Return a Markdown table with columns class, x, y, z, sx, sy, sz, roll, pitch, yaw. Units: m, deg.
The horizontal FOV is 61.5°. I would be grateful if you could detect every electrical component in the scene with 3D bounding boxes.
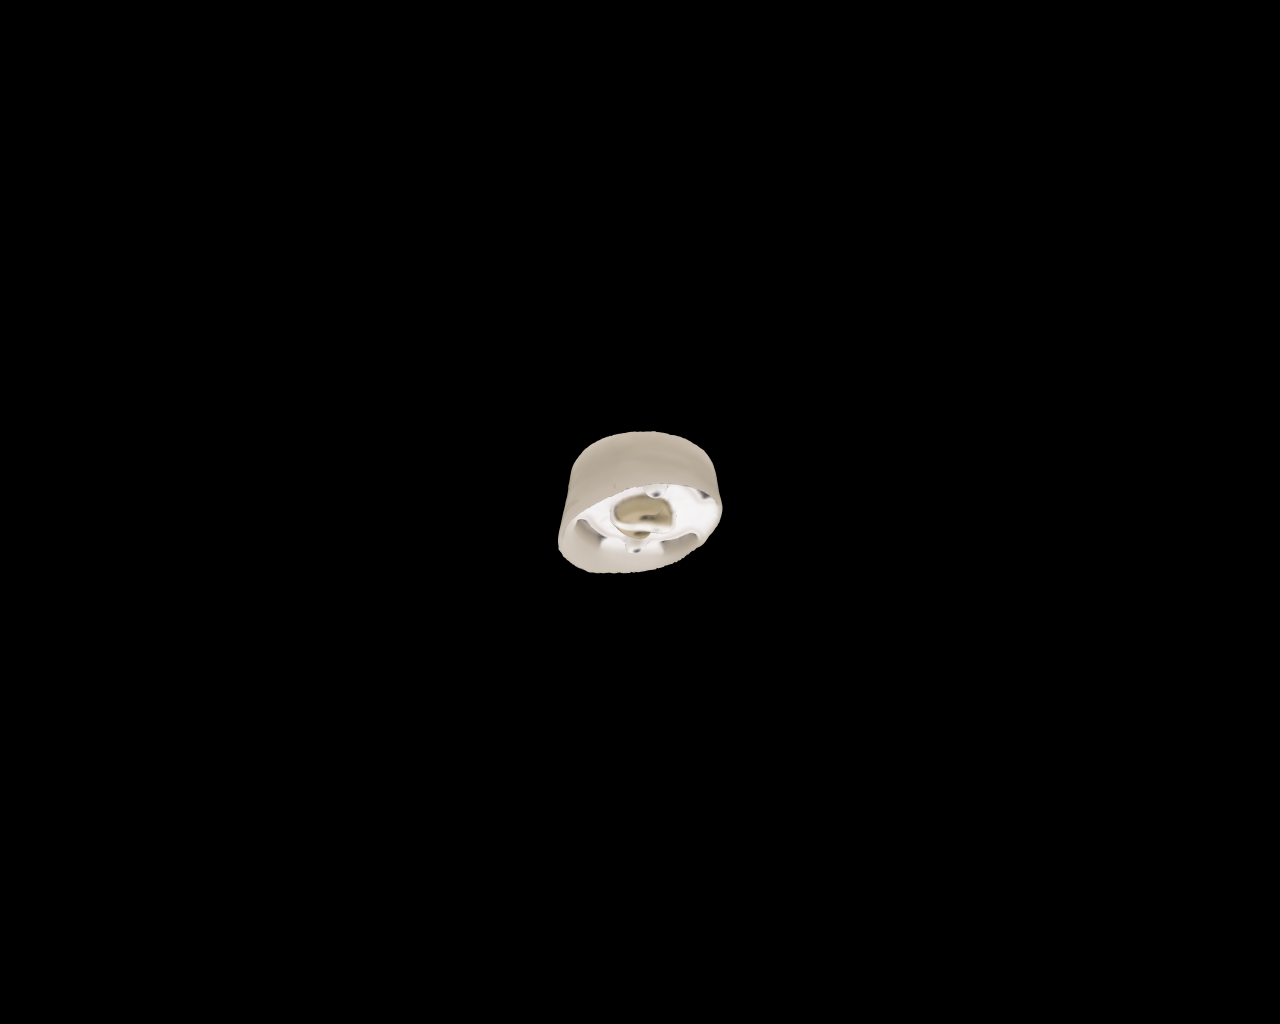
| class | x | y | z | sx | sy | sz | roll | pitch | yaw |
| --- | --- | --- | --- | --- | --- | --- | --- | --- | --- |
| electrical component | 0.001 | -0.003 | 0.650 | 0.099 | 0.064 | 0.099 | 0 | -35 | 0 |
